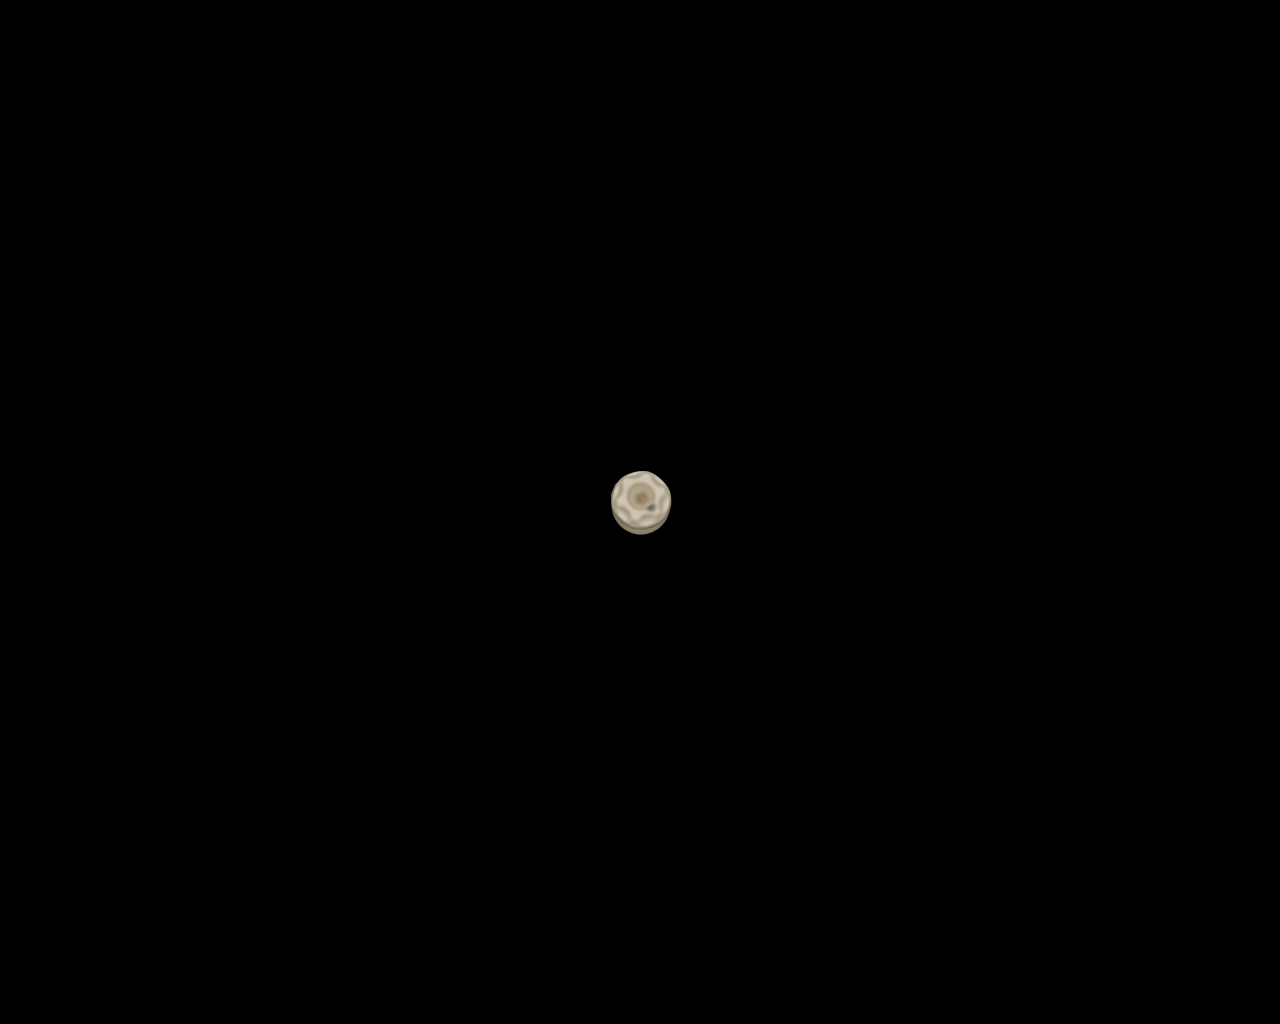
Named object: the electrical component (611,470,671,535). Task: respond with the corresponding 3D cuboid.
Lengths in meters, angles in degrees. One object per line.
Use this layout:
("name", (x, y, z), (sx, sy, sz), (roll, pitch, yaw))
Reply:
("electrical component", (0.001, -0.003, 0.650), (0.035, 0.035, 0.061), (0, -13, 0))
